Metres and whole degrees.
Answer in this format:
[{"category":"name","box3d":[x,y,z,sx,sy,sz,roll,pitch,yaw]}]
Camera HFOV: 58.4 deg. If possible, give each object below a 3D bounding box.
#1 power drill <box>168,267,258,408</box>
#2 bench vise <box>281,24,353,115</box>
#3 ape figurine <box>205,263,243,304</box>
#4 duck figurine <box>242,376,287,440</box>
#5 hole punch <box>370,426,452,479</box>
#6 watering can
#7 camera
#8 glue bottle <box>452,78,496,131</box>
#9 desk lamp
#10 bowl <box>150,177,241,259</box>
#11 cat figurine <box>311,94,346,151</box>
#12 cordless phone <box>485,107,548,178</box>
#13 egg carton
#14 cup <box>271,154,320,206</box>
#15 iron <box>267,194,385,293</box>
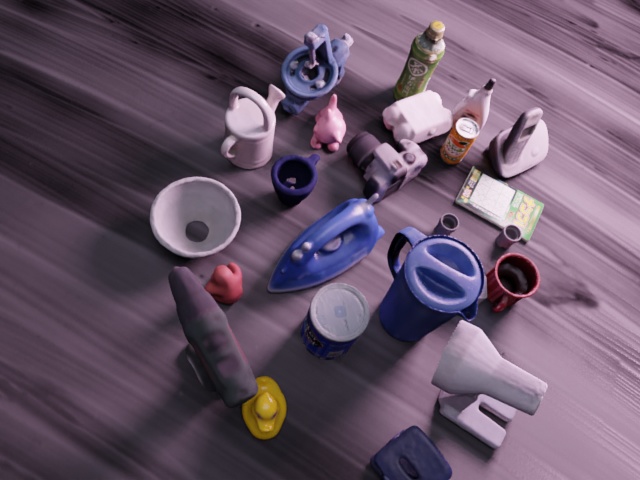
[{"category":"power drill","box3d":[-0.179,0.171,0.937,0.076,0.208,0.229,-29,73,-20]},{"category":"bench vise","box3d":[-0.007,-0.395,1.215,0.121,0.219,0.207,22,64,1]},{"category":"ape figurine","box3d":[-0.175,0.074,1.046,0.078,0.092,0.076,-23,71,-18]},{"category":"duck figurine","box3d":[-0.093,0.281,0.970,0.077,0.086,0.104,-1,66,-9]},{"category":"hole punch","box3d":[0.152,0.383,0.962,0.101,0.091,0.108,-34,75,-21]},{"category":"watering can","box3d":[-0.136,-0.239,1.137,0.101,0.194,0.173,15,64,-2]},{"category":"camera","box3d":[0.133,-0.175,1.205,0.143,0.101,0.136,-34,75,-21]},{"category":"glue bottle","box3d":[0.343,-0.296,1.255,0.078,0.173,0.037,24,64,2]},{"category":"desk lamp","box3d":[0.276,0.246,0.977,0.203,0.213,0.118,32,65,6]},{"category":"bowl","box3d":[-0.235,-0.032,1.094,0.167,0.074,0.167,4,65,-8]},{"category":"cat figurine","box3d":[0.022,-0.247,1.210,0.067,0.117,0.128,10,65,-5]},{"category":"cordless phone","box3d":[0.451,-0.227,1.235,0.148,0.185,0.094,-28,73,-20]},{"category":"egg carton","box3d":[0.219,-0.269,1.280,0.150,0.069,0.107,-24,72,-19]},{"category":"cup","box3d":[-0.047,-0.118,1.153,0.091,0.095,0.118,41,66,10]},{"category":"iron","box3d":[0.010,0.004,1.081,0.259,0.141,0.118,-35,76,-22]}]
